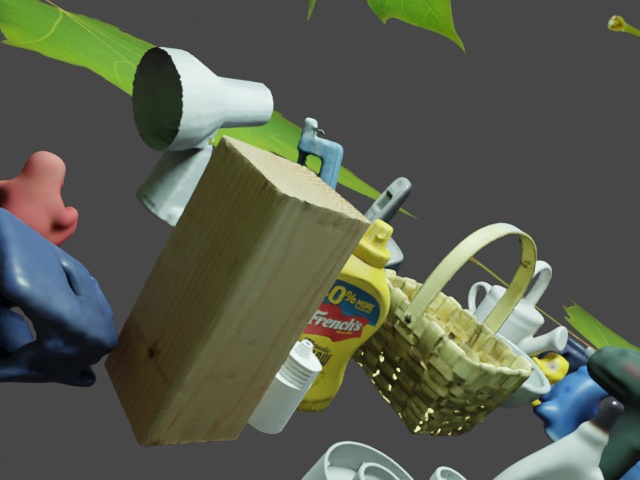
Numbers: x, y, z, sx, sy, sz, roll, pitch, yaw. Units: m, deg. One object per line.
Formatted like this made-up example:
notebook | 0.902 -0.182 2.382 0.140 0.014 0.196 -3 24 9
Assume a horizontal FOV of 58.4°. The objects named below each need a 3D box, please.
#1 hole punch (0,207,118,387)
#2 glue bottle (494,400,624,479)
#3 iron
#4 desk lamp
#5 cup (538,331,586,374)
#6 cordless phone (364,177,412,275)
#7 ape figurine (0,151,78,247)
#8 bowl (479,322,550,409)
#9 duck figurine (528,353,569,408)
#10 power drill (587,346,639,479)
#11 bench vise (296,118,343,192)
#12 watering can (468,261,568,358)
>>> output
hole punch | -0.195 0.039 0.406 0.101 0.091 0.108 16 22 -44
glue bottle | 0.205 0.207 0.495 0.078 0.173 0.037 34 15 11
iron | 0.428 0.270 0.786 0.258 0.141 0.119 35 16 12
desk lamp | -0.163 -0.128 0.756 0.117 0.213 0.204 41 18 32
cup | 0.413 0.221 0.999 0.118 0.095 0.091 12 24 -50
cordless phone | 0.104 -0.016 0.973 0.094 0.185 0.147 24 17 -25
ape figurine | -0.258 -0.038 0.521 0.078 0.092 0.076 29 15 -9
bowl | 0.233 0.183 0.810 0.167 0.074 0.167 29 15 -9
duck figurine | 0.364 0.222 0.918 0.105 0.086 0.077 25 16 -23
power drill | 0.376 0.238 0.656 0.076 0.208 0.229 23 18 -29
bench vise | -0.013 -0.025 0.711 0.208 0.219 0.121 25 16 -22
watering can | 0.323 0.123 0.943 0.172 0.194 0.101 37 16 20
